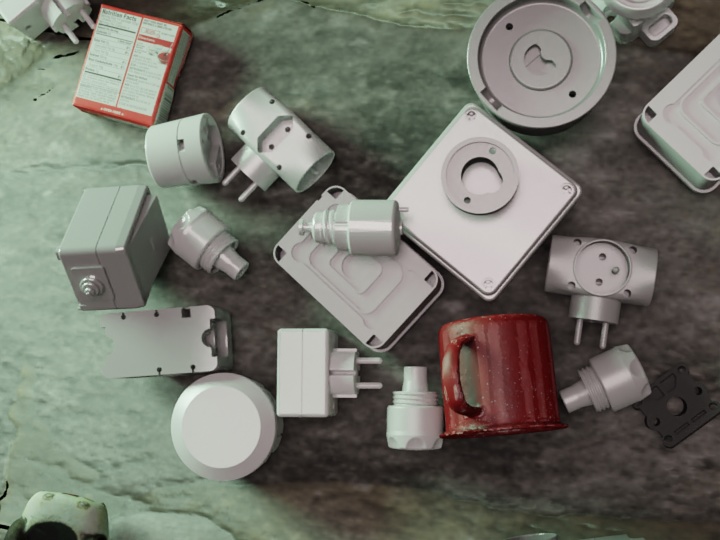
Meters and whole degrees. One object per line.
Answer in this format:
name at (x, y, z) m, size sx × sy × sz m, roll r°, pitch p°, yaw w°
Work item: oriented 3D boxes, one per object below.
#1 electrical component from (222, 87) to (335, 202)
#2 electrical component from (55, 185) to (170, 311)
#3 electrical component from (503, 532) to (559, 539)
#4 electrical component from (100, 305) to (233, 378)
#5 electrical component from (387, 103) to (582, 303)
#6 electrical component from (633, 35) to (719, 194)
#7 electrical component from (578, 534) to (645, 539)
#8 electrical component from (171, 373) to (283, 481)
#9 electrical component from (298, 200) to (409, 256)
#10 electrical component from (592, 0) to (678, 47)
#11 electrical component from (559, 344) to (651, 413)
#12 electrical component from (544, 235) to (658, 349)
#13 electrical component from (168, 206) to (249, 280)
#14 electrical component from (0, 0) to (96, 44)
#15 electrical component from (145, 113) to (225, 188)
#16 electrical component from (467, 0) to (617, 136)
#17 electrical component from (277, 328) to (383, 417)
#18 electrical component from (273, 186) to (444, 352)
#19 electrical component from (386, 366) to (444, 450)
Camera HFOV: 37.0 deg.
electrical component at (-0.074, -0.089, 0.844) m, size 0.077 × 0.043 × 0.079 m, roll 44°, pitch 92°, yaw 10°
electrical component at (-0.186, -0.013, 0.820) m, size 0.061 × 0.061 × 0.096 m, roll -3°, pitch 40°, yaw 8°
electrical component at (0.111, 0.236, 0.784) m, size 0.079 × 0.044 × 0.077 m, roll -10°, pitch 83°, yaw 7°
electrical component at (-0.148, 0.057, 0.833) m, size 0.089 × 0.056 × 0.050 m, roll -5°, pitch 84°, yaw 8°
electrical component at (0.091, -0.049, 0.809) m, size 0.109 × 0.056 × 0.108 m, roll 40°, pitch 91°, yaw 10°
electrical component at (0.267, -0.120, 0.791) m, size 0.113 × 0.057 × 0.078 m, roll -44°, pitch 80°, yaw 2°
electrical component at (0.176, 0.217, 0.753) m, size 0.056 × 0.089 × 0.050 m, roll -9°, pitch 83°, yaw 7°
electrical component at (-0.100, 0.119, 0.822) m, size 0.080 × 0.051 × 0.080 m, roll -1°, pitch 84°, yaw 8°
electrical component at (-0.005, -0.030, 0.770) m, size 0.078 × 0.040 × 0.040 m, roll 1°, pitch 84°, yaw 9°
electrical component at (0.207, -0.211, 0.809) m, size 0.058 × 0.057 × 0.078 m, roll -39°, pitch 80°, yaw 3°
electrical component at (0.178, 0.084, 0.790) m, size 0.062 × 0.043 × 0.043 m, roll -25°, pitch 81°, yaw 6°
electrical component at (0.175, 0.018, 0.797) m, size 0.077 × 0.044 × 0.079 m, roll 8°, pitch 85°, yaw 9°
electrical component at (-0.116, -0.017, 0.843) m, size 0.062 × 0.043 × 0.043 m, roll 38°, pitch 90°, yaw 9°
electrical component at (-0.246, -0.220, 0.880) m, size 0.083 × 0.047 × 0.075 m, roll -38°, pitch 83°, yaw 4°
electrical component at (-0.138, -0.092, 0.848) m, size 0.047 × 0.055 × 0.055 m, roll -8°, pitch 83°, yaw 11°
electrical component at (0.136, -0.153, 0.811) m, size 0.108 × 0.060 × 0.108 m, roll -1°, pitch 84°, yaw 7°
electrical component at (-0.021, 0.078, 0.817) m, size 0.077 × 0.047 × 0.065 m, roll -1°, pitch 84°, yaw 8°
electrical component at (0.000, 0.000, 0.817) m, size 0.113 × 0.057 × 0.078 m, roll 43°, pitch 91°, yaw 10°
electrical component at (0.042, 0.104, 0.808) m, size 0.043 × 0.043 × 0.062 m, roll 0°, pitch 83°, yaw 8°
